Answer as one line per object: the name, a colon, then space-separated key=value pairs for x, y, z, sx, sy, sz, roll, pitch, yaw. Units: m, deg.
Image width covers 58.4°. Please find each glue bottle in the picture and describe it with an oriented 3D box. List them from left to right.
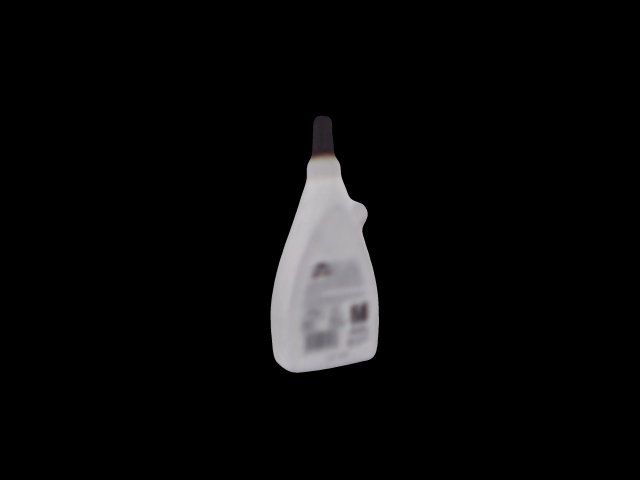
glue bottle: x=0.004 y=0.001 z=0.400 sx=0.078 sy=0.173 sz=0.037 roll=-4 pitch=8 yaw=-27
